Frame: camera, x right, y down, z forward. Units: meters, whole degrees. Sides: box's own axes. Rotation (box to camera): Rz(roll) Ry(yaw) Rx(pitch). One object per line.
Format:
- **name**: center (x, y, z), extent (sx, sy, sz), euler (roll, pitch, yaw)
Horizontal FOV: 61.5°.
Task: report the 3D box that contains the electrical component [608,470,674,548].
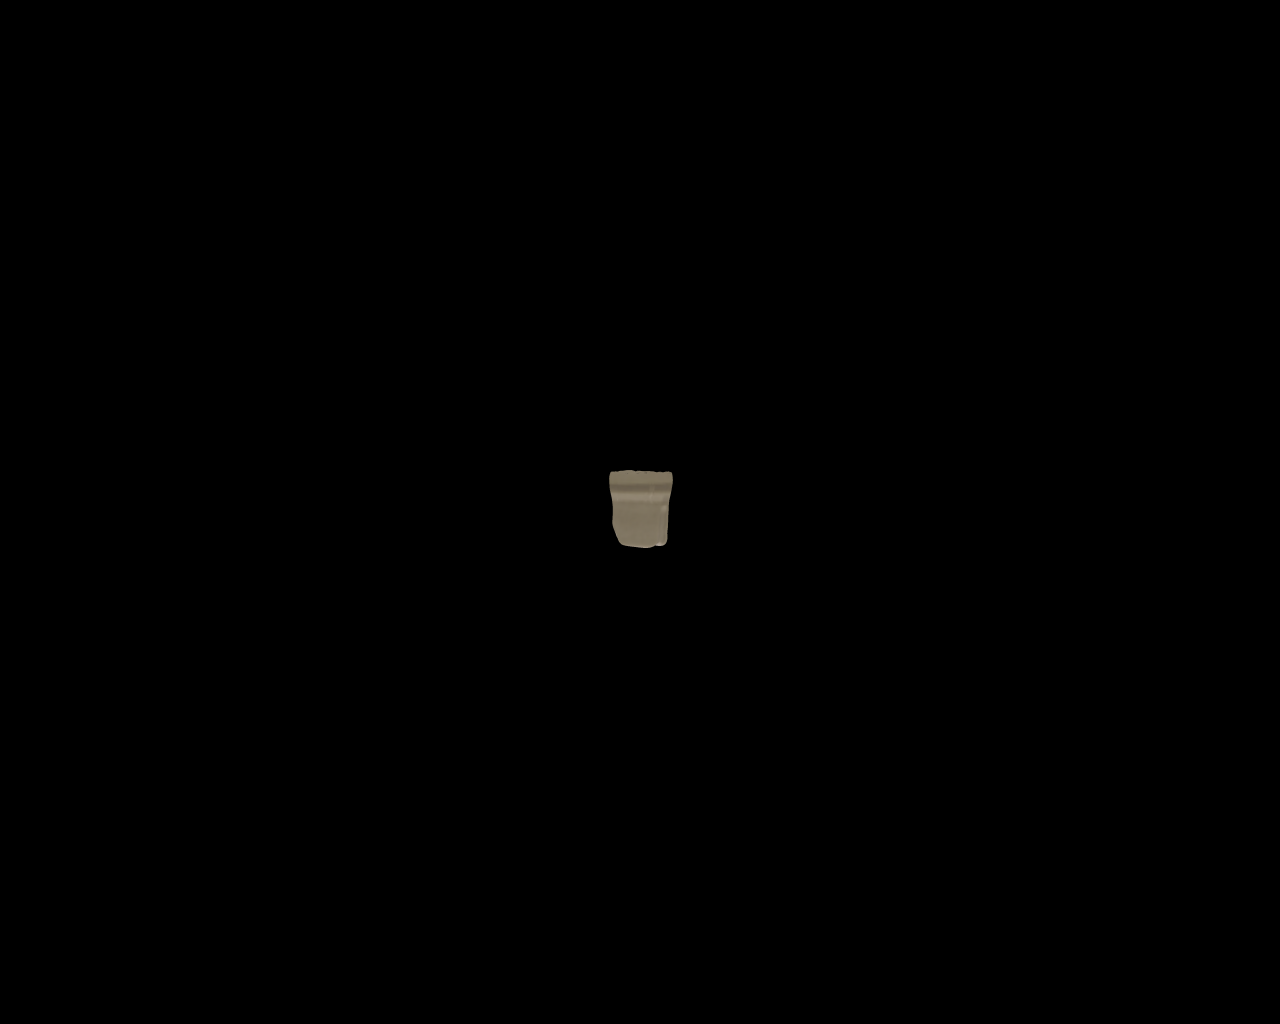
- **electrical component**: center (0.001, -0.003, 0.650), extent (0.040, 0.046, 0.040), euler (0, 2, 0)
